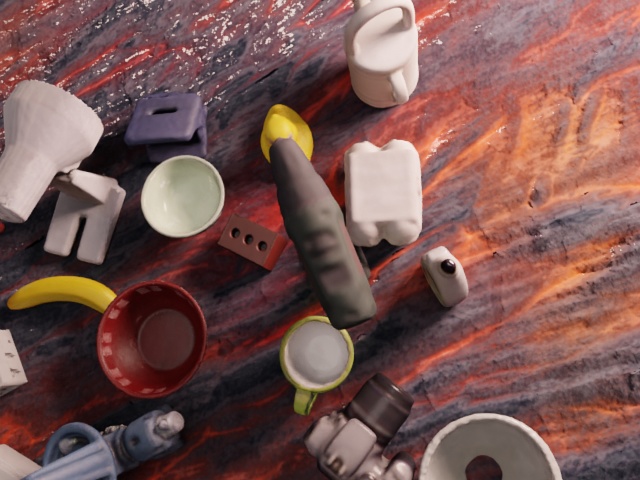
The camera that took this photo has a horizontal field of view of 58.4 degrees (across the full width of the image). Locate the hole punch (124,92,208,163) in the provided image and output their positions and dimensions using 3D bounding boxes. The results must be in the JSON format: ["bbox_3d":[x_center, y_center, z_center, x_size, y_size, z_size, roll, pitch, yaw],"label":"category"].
[{"bbox_3d":[-0.228,-0.175,0.851,0.108,0.091,0.101,-4,79,8],"label":"hole punch"}]

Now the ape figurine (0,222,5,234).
[{"bbox_3d":[-0.545,-0.032,0.873,0.076,0.092,0.078,-13,78,7],"label":"ape figurine"}]

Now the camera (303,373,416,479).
[{"bbox_3d":[0.069,0.249,0.720,0.143,0.101,0.137,37,87,14],"label":"camera"}]

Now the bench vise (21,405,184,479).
[{"bbox_3d":[-0.283,0.264,0.710,0.207,0.220,0.121,-46,76,-1],"label":"bench vise"}]

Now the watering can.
[{"bbox_3d":[0.077,-0.269,0.769,0.101,0.194,0.172,-43,76,-1],"label":"watering can"}]

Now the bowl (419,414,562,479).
[{"bbox_3d":[0.204,0.296,0.703,0.167,0.075,0.167,-2,79,9],"label":"bowl"}]

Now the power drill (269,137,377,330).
[{"bbox_3d":[0.007,0.003,0.721,0.075,0.208,0.229,-24,77,4],"label":"power drill"}]

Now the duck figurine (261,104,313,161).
[{"bbox_3d":[-0.054,-0.152,0.823,0.077,0.086,0.104,-14,77,6],"label":"duck figurine"}]

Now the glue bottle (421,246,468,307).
[{"bbox_3d":[0.155,0.040,0.709,0.037,0.173,0.078,-31,76,2],"label":"glue bottle"}]

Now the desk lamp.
[{"bbox_3d":[-0.362,-0.086,0.792,0.117,0.214,0.203,11,81,11],"label":"desk lamp"}]

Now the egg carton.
[{"bbox_3d":[0.087,-0.065,0.793,0.107,0.069,0.150,-4,79,8],"label":"egg carton"}]
